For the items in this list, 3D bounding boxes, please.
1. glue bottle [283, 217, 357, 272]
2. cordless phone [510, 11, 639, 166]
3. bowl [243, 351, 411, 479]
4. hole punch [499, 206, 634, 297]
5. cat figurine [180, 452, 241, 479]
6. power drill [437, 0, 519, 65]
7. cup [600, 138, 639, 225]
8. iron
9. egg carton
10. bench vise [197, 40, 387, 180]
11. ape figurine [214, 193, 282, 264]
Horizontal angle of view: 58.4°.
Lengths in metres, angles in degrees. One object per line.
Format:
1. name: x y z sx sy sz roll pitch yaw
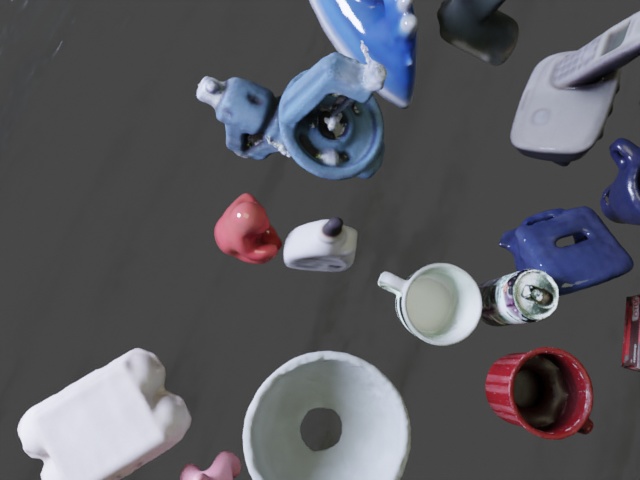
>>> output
1. glue bottle: 0.005 0.002 0.583 0.078 0.173 0.037 6 78 -6
2. cordless phone: 0.306 -0.174 0.651 0.094 0.185 0.148 22 77 -2
3. bowl: 0.004 0.200 0.594 0.167 0.074 0.167 1 79 -7
4. hole punch: 0.281 0.012 0.660 0.109 0.091 0.101 -17 81 -10
5. cat figurine: -0.092 0.276 0.544 0.067 0.117 0.128 -22 82 -11
6. power drill: 0.224 -0.292 0.652 0.229 0.208 0.076 26 77 -2
7. cup: 0.373 -0.063 0.685 0.092 0.095 0.118 -41 86 -13
8. iron: 0.066 -0.295 0.666 0.119 0.141 0.258 -23 83 -11
9. egg carton: -0.212 0.185 0.571 0.150 0.069 0.107 -31 84 -12
10. bench vise: -0.021 -0.125 0.580 0.207 0.219 0.121 -3 79 -8
11. ape figurine: -0.077 -0.015 0.617 0.076 0.092 0.078 -1 79 -7
